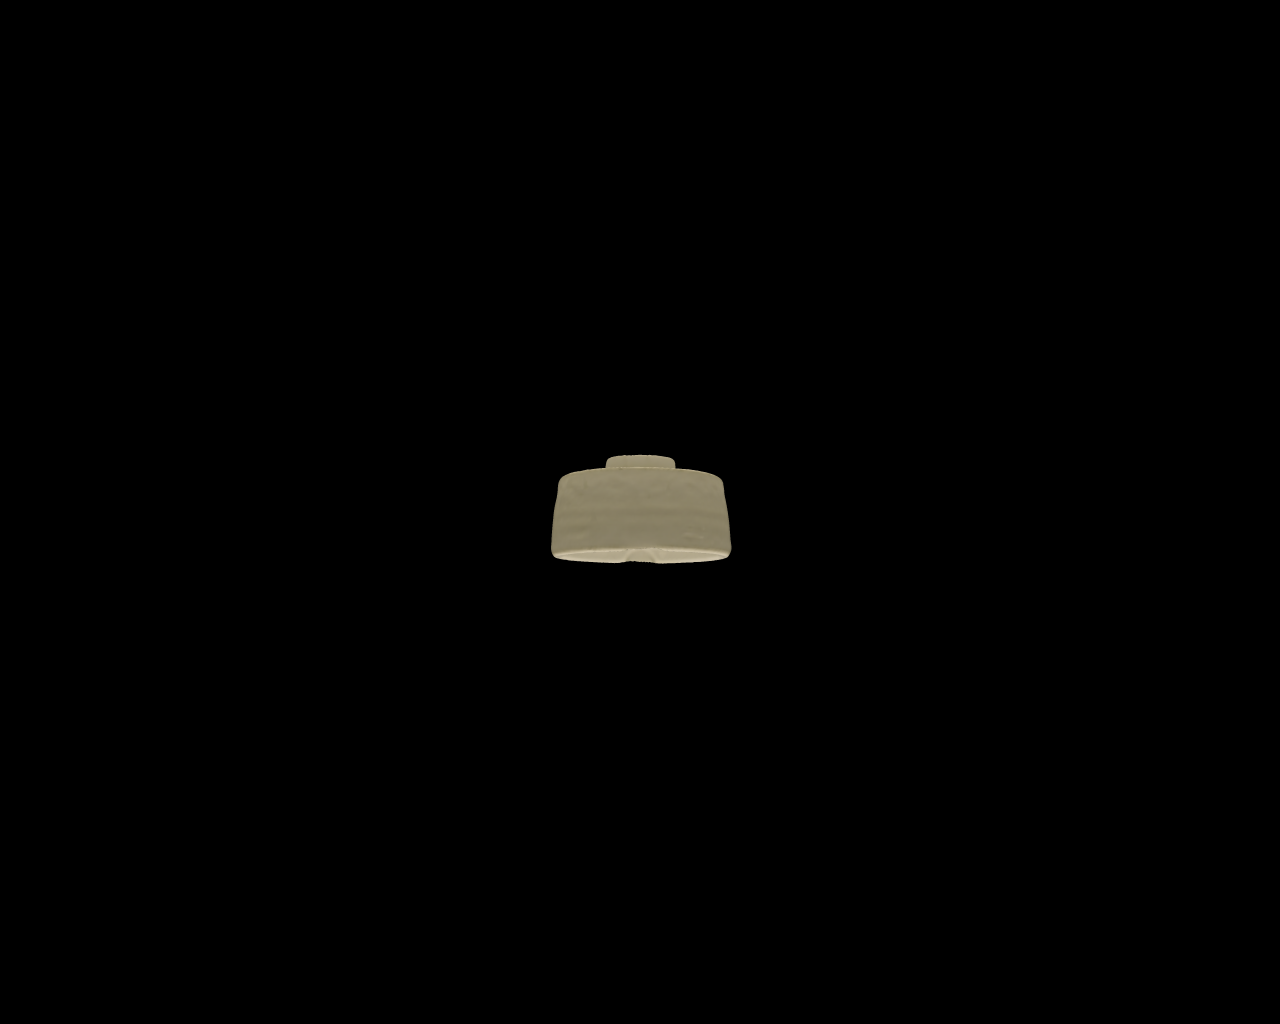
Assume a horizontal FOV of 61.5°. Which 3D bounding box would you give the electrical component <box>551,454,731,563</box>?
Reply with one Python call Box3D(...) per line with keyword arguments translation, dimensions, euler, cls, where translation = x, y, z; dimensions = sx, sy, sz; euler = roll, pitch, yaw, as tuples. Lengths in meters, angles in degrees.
Box3D(translation=(0.001, -0.003, 0.650), dimensions=(0.108, 0.060, 0.108), euler=(0, -7, 0), cls="electrical component")
